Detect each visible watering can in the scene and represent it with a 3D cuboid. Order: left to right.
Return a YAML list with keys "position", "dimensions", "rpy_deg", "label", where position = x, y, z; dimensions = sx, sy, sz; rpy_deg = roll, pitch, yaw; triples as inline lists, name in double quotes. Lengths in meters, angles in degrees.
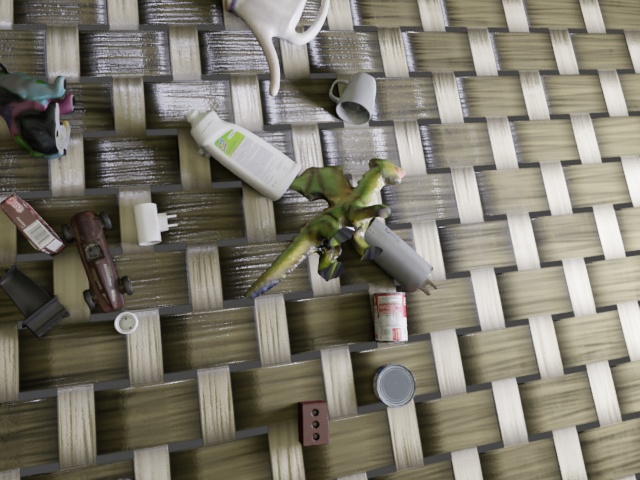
- position: [-0.112, -0.504, 1.160]
  dimensions: [0.224, 0.103, 0.353]
  rpy_deg: [26, 72, -5]
  label: "watering can"

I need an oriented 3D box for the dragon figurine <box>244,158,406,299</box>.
- position: [0.003, -0.054, 1.069]
  dimensions: [0.411, 0.119, 0.248]
  rpy_deg: [-24, 49, -4]
  label: "dragon figurine"
